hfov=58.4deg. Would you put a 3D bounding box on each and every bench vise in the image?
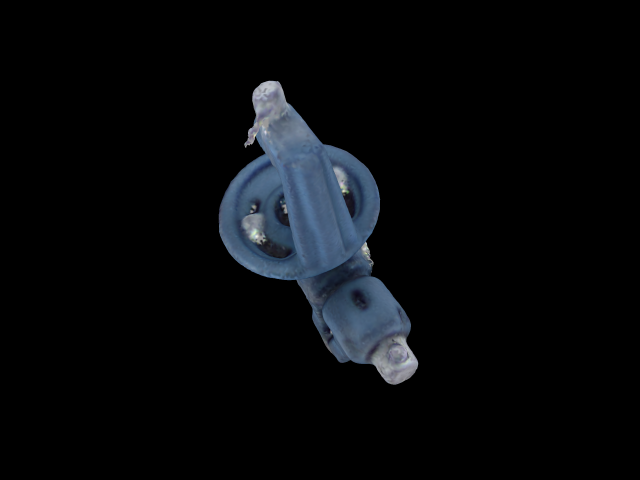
[{"bbox_3d":[0.012,-0.007,0.403,0.207,0.220,0.121,39,76,12],"label":"bench vise"}]
